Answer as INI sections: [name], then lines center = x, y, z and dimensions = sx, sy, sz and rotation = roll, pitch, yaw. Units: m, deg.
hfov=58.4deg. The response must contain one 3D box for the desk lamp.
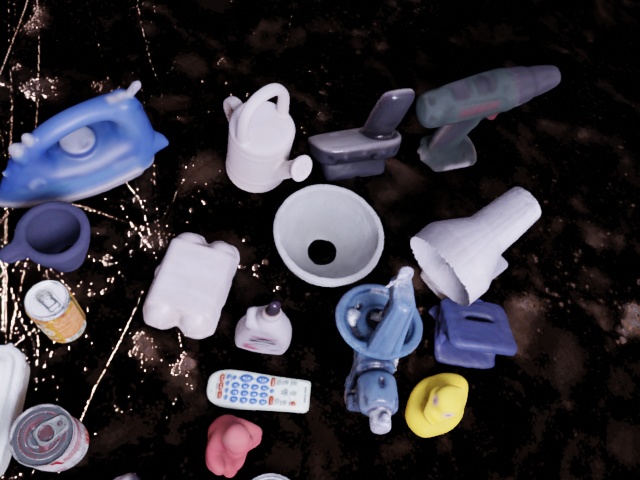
[desk lamp]
center = 0.218, 0.015, 0.836
dimensions = 0.203, 0.213, 0.118
rotation = -34, 76, -23

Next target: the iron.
[iron]
center = -0.357, -0.140, 0.828
dimensions = 0.259, 0.141, 0.118
rotation = -33, 75, -23

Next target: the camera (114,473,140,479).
[camera]
center = -0.234, 0.358, 0.644
dimensions = 0.143, 0.100, 0.136
rotation = -39, 78, -24

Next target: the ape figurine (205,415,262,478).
[ape figurine]
center = -0.109, 0.255, 0.723
dimensions = 0.078, 0.092, 0.076
rotation = -15, 69, -18

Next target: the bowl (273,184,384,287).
[bowl]
center = 0.008, 0.003, 0.875
dimensions = 0.167, 0.074, 0.167
rotation = 5, 65, -10

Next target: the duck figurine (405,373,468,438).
[duck figurine]
center = 0.173, 0.225, 0.800
dimensions = 0.105, 0.086, 0.077
rotation = -37, 77, -24

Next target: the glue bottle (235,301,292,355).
[glue bottle]
center = -0.070, 0.111, 0.753
dimensions = 0.078, 0.173, 0.037
rotation = 8, 64, -8

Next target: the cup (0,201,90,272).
[cup]
center = -0.367, 0.012, 0.781
dimensions = 0.118, 0.095, 0.091
rotation = -29, 74, -22

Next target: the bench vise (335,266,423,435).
[bench vise]
center = 0.094, 0.135, 0.750
dimensions = 0.122, 0.219, 0.207
rotation = -12, 68, -16

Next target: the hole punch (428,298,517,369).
[hole punch]
center = 0.226, 0.131, 0.852
dimensions = 0.109, 0.091, 0.101
rotation = 8, 64, -8

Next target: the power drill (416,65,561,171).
[power drill]
center = 0.253, -0.203, 0.948
dimensions = 0.230, 0.208, 0.075
rotation = -13, 68, -17

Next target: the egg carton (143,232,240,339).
[egg carton]
center = -0.181, 0.063, 0.810
dimensions = 0.107, 0.069, 0.150
rotation = 17, 63, -4

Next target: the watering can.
[watering can]
center = -0.082, -0.157, 0.864
dimensions = 0.173, 0.194, 0.101
rotation = 27, 63, 2

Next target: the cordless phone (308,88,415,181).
[cordless phone]
center = 0.066, -0.181, 0.911
dimensions = 0.148, 0.185, 0.094
rotation = -15, 69, -18
